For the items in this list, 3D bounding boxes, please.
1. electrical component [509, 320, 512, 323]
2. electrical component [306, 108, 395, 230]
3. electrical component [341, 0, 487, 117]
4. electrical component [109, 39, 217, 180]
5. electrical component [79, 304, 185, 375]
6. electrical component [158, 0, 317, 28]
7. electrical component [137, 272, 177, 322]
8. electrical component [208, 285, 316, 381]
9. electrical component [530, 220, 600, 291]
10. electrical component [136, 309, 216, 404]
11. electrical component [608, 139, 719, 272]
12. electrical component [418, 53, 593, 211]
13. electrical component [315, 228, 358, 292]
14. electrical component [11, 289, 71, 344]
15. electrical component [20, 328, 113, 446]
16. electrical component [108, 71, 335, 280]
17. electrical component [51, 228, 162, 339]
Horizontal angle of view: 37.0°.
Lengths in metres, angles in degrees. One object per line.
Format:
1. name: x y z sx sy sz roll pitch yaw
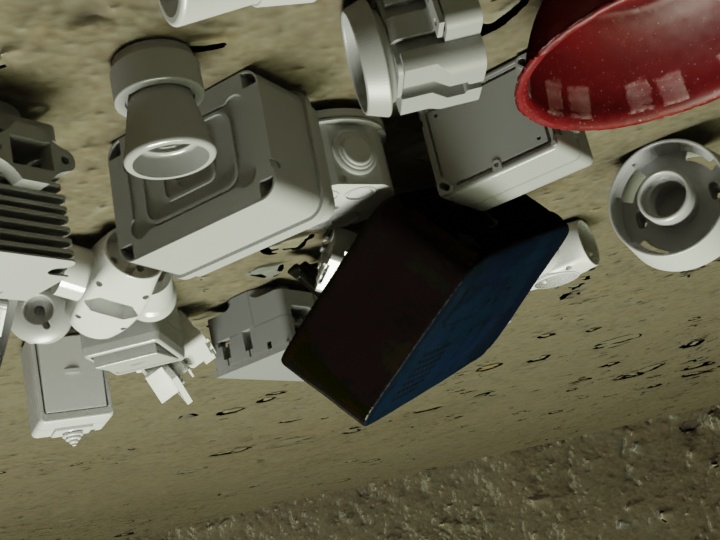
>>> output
1. electrical component: 0.124 0.020 0.993 0.048 0.062 0.048 -12 163 -4
2. electrical component: -0.020 -0.060 0.644 0.080 0.051 0.080 -12 163 -4
3. electrical component: 0.024 -0.106 0.519 0.057 0.058 0.078 -14 163 -5
4. electrical component: -0.096 -0.078 0.523 0.045 0.055 0.045 -12 163 -4
5. electrical component: -0.181 0.051 0.865 0.062 0.061 0.096 -14 163 3
6. electrical component: -0.047 -0.124 0.437 0.065 0.044 0.044 -11 164 -23
7. electrical component: -0.157 0.012 0.798 0.040 0.040 0.046 -9 157 -13
8. electrical component: -0.054 0.059 0.983 0.089 0.061 0.150 -24 160 32
9. electrical component: 0.159 -0.013 0.940 0.077 0.044 0.079 -22 160 29
10. electrical component: -0.163 0.072 0.927 0.064 0.081 0.042 -37 144 -14
11. electrical component: 0.238 -0.049 0.803 0.099 0.099 0.064 -23 154 30
12. electrical component: 0.094 -0.082 0.641 0.096 0.061 0.061 -23 160 31
13. electrical component: 0.000 0.000 0.817 0.064 0.081 0.042 18 125 -10
14. electrical component: -0.236 0.034 0.803 0.048 0.048 0.062 -10 170 -11
15. electrical component: -0.248 0.100 0.913 0.062 0.096 0.061 -4 161 -27
16. electrical component: -0.076 -0.049 0.592 0.113 0.078 0.057 -22 158 28
17. electrical component: -0.185 0.005 0.735 0.079 0.043 0.077 18 136 -26
